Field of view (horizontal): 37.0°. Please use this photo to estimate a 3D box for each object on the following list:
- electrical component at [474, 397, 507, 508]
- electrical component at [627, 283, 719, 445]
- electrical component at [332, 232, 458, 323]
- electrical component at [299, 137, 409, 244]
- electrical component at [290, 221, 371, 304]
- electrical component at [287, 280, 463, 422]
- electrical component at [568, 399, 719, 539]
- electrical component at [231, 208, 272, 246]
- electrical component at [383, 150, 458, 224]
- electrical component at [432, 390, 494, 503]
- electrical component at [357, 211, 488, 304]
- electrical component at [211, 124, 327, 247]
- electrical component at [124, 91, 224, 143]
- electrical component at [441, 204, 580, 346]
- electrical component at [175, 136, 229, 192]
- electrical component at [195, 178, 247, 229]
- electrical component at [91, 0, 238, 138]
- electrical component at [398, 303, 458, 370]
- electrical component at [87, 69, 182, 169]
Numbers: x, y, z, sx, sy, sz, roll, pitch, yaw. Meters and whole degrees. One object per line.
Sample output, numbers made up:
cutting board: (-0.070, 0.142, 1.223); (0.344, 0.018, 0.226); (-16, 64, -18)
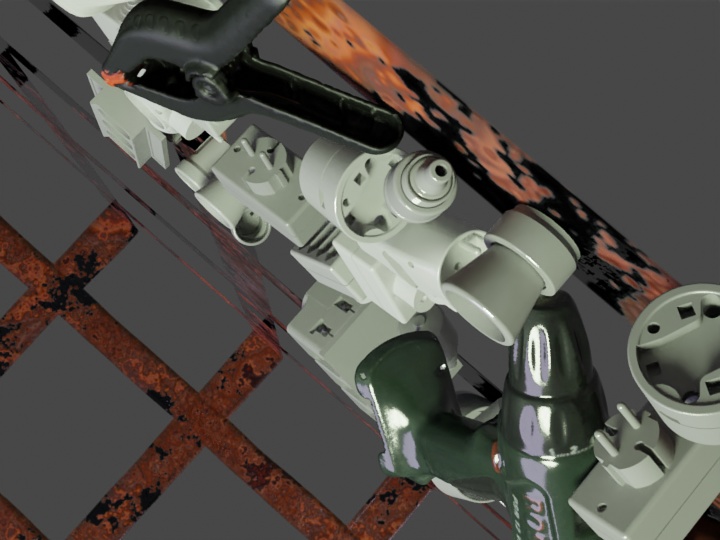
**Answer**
electrical component: (0.138, 0.152, 0.885); (0.108, 0.060, 0.108); (40, -168, -11)
electrical component: (0.140, 0.040, 0.432); (0.055, 0.055, 0.047); (35, 172, 35)
electrical component: (0.034, 0.002, 0.698); (0.076, 0.047, 0.083); (36, 169, 30)
electrical component: (-0.001, -0.048, 0.598); (0.055, 0.055, 0.047); (49, 172, -38)
electrical component: (0.000, 0.000, 0.823); (0.075, 0.047, 0.083); (46, 169, -25)
electrical component: (0.013, 0.065, 0.932); (0.062, 0.089, 0.150); (33, 167, 43)
electrical component: (0.149, 0.099, 0.567); (0.075, 0.083, 0.047); (47, 169, -30)
electrical component: (-0.114, -0.048, 1.089); (0.040, 0.040, 0.046); (45, 176, -21)
electrical component: (0.033, -0.044, 0.540); (0.035, 0.035, 0.061); (42, 168, -3)
electrical component: (0.106, 0.165, 1.002); (0.099, 0.099, 0.064); (46, 164, -22)
electrical component: (0.045, -0.006, 0.630); (0.077, 0.043, 0.079); (31, 167, 46)
electrical component: (-0.065, -0.070, 0.772); (0.083, 0.047, 0.075); (37, 169, 26)
electrical component: (-0.133, -0.124, 0.808); (0.079, 0.044, 0.077); (40, 170, 7)
electrical component: (0.073, 0.002, 0.519); (0.045, 0.055, 0.045); (40, 170, 8)
electrical component: (-0.133, -0.091, 0.945); (0.040, 0.046, 0.040); (40, 170, 8)
electrical component: (-0.105, -0.069, 0.909); (0.045, 0.055, 0.045); (40, 170, 8)
electrical component: (-0.112, -0.136, 0.654); (0.100, 0.048, 0.099); (37, 168, 30)
electrical component: (0.060, 0.058, 0.864); (0.040, 0.040, 0.078); (34, 168, 39)
electrical component: (-0.185, -0.134, 0.910); (0.079, 0.063, 0.121); (42, 170, -3)
